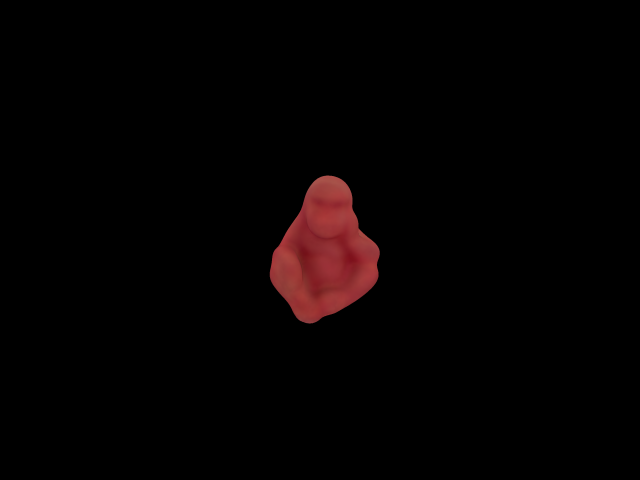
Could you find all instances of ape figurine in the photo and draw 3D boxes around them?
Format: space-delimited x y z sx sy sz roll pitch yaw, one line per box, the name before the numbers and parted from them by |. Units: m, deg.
ape figurine | 0.004 0.001 0.400 0.078 0.092 0.076 -1 15 -3
